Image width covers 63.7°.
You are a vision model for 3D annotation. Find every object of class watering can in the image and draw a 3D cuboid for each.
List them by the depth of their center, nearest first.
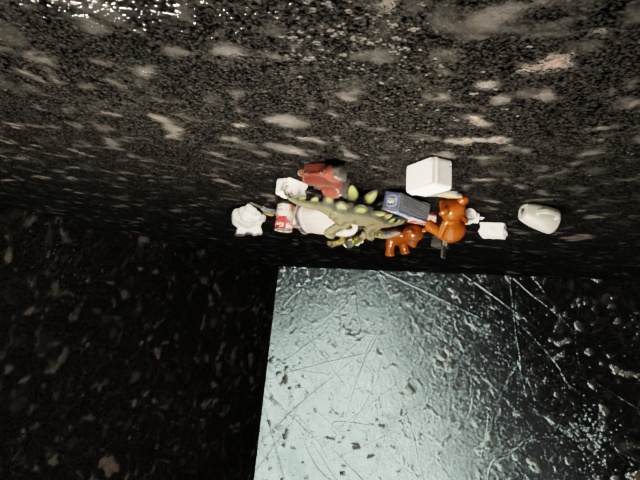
[{"bbox_3d":[0.006,-0.093,1.843,0.224,0.106,0.342,1,157,24],"label":"watering can"}]

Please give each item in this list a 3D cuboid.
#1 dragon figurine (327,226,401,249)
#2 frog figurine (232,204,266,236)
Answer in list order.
[{"bbox_3d":[0.180,-0.037,2.180,0.410,0.121,0.244,3,-172,28],"label":"dragon figurine"},{"bbox_3d":[-0.288,-0.098,2.064,0.137,0.125,0.155,13,137,10],"label":"frog figurine"}]
